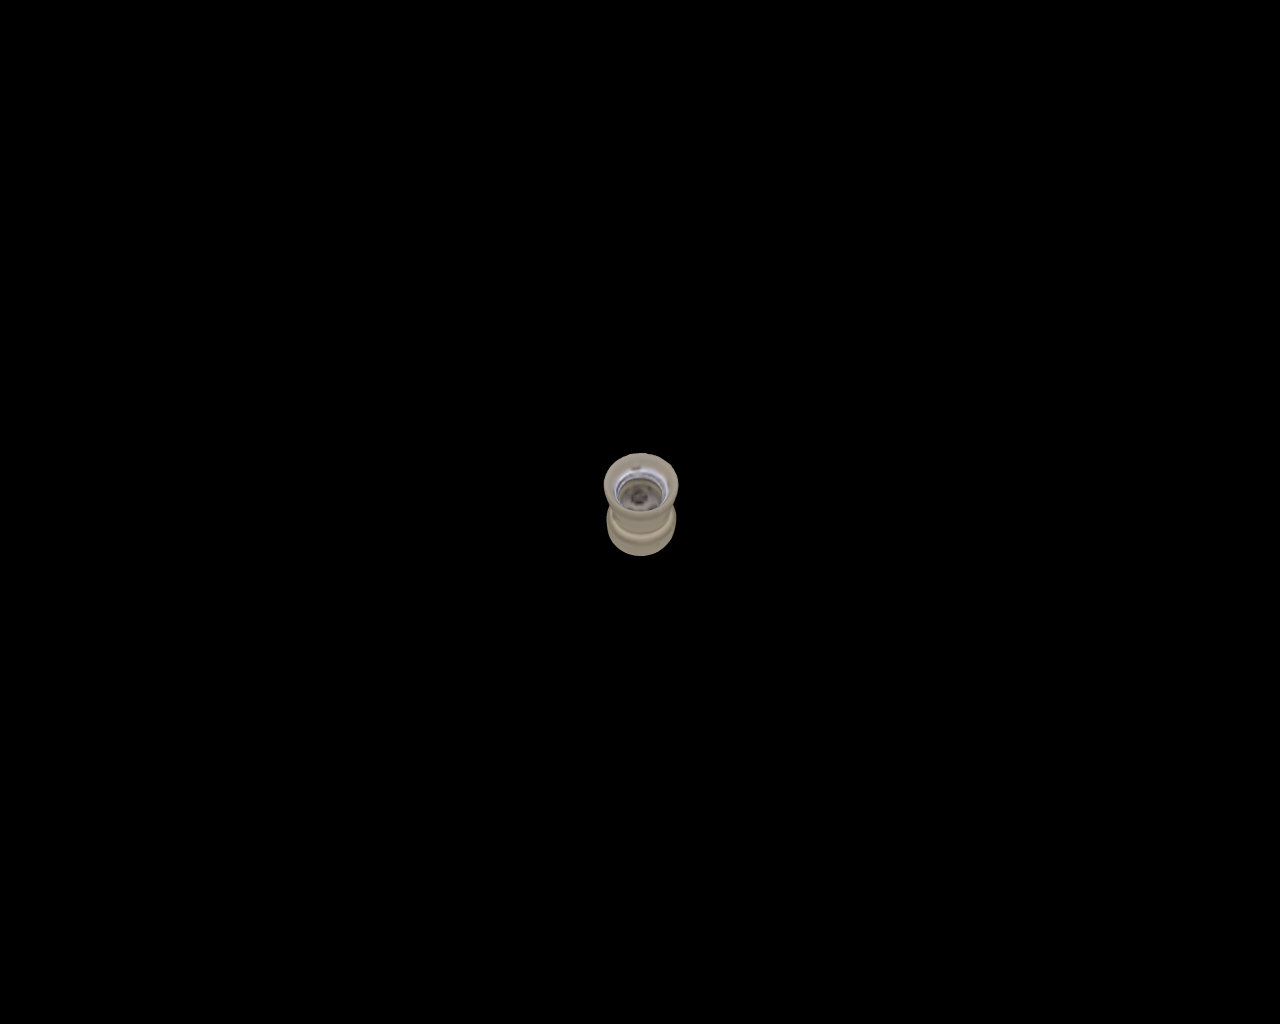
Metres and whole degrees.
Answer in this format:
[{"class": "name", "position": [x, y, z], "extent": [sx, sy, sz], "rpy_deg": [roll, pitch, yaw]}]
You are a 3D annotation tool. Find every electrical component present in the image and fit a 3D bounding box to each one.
[{"class": "electrical component", "position": [0.001, -0.003, 0.650], "extent": [0.045, 0.045, 0.055], "rpy_deg": [0, -33, 0]}]
